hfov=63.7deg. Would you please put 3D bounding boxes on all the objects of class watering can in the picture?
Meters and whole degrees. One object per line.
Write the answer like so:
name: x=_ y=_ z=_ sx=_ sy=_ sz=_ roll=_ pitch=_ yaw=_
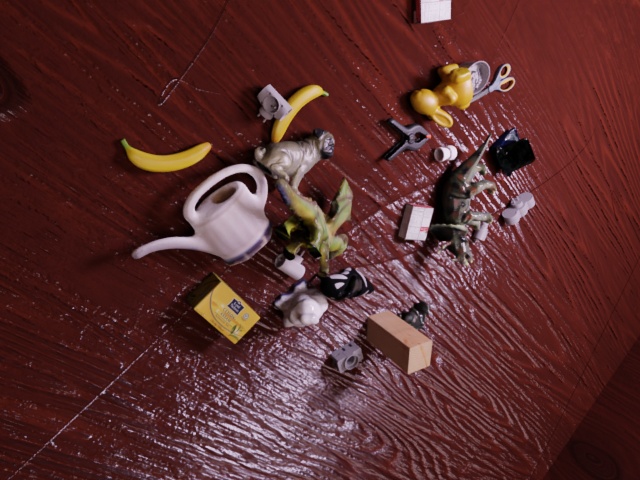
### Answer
watering can: x=-0.249 y=-0.025 z=1.214 sx=0.350 sy=0.105 sz=0.220 roll=-43 pitch=126 yaw=-13

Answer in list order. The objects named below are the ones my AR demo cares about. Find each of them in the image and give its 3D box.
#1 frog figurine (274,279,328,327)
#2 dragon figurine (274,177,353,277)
frog figurine: x=-0.036 y=0.195 z=1.401 sx=0.138 sy=0.161 sz=0.120 roll=-19 pitch=119 yaw=-25
dragon figurine: x=0.004 y=-0.067 z=1.322 sx=0.247 sy=0.123 sz=0.400 roll=-54 pitch=150 yaw=-33
